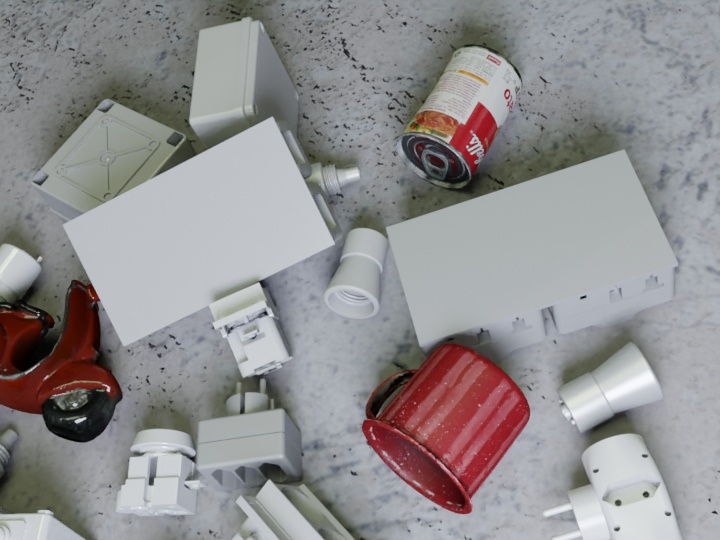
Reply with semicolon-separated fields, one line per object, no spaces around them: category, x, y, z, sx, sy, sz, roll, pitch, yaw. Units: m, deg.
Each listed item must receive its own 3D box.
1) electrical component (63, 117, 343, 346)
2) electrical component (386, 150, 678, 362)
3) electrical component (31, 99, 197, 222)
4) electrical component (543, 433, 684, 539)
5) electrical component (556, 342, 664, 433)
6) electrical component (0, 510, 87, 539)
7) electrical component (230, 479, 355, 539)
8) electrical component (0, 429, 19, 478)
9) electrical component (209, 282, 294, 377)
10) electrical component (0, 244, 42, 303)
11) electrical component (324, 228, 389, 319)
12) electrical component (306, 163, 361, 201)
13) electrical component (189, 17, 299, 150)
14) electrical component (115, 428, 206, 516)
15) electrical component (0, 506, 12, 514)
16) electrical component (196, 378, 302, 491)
electrical component;-0.120;-0.031;0.845;0.186;0.060;0.105;-25;93;10
electrical component;0.126;-0.003;0.798;0.186;0.060;0.105;-18;56;5
electrical component;-0.212;-0.082;0.949;0.109;0.056;0.108;26;69;29
electrical component;0.160;0.156;0.698;0.079;0.043;0.077;-18;55;5
electrical component;0.170;0.084;0.743;0.065;0.044;0.044;-28;55;3
electrical component;-0.234;0.207;0.748;0.062;0.096;0.061;-4;58;14
electrical component;-0.030;0.204;0.709;0.121;0.079;0.063;41;98;33
electrical component;-0.292;0.149;0.841;0.035;0.035;0.061;15;44;24
electrical component;-0.080;0.048;0.819;0.042;0.081;0.063;-25;84;0
electrical component;-0.309;0.014;0.926;0.040;0.040;0.078;19;65;25
electrical component;0.000;0.000;0.846;0.044;0.044;0.065;2;54;18
electrical component;-0.030;-0.074;0.905;0.061;0.035;0.035;-14;56;4
electrical component;-0.097;-0.138;0.920;0.056;0.108;0.108;-9;57;14
electrical component;-0.146;0.149;0.791;0.066;0.048;0.055;-5;65;13
electrical component;-0.308;0.195;0.800;0.095;0.059;0.053;6;60;20
electrical component;-0.081;0.115;0.791;0.066;0.047;0.076;-10;56;10
